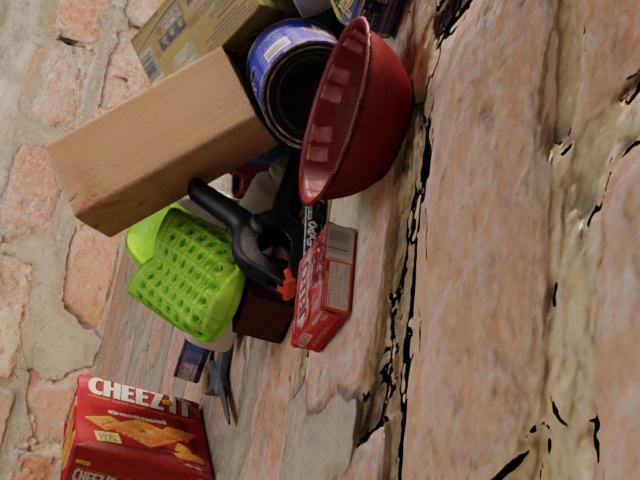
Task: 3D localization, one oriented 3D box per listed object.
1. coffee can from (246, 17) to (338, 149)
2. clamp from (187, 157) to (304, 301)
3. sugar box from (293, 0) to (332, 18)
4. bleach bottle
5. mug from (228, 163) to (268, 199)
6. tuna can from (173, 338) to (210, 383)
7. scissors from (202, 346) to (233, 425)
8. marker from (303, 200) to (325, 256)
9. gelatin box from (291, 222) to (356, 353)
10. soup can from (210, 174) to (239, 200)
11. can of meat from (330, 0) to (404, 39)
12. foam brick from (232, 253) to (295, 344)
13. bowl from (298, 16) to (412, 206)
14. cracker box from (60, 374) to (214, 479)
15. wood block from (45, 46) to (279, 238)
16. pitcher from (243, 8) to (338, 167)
[{"bbox_3d":[-0.013,-0.152,1.022,0.140,0.102,0.103,-115,42,-68],"label":"coffee can"},{"bbox_3d":[-0.046,-0.017,1.049,0.171,0.120,0.039,57,163,33],"label":"clamp"},{"bbox_3d":[-0.013,-0.313,1.077,0.176,0.093,0.048,65,-174,25],"label":"sugar box"},{"bbox_3d":[-0.085,0.008,1.213,0.102,0.068,0.251,-92,25,-54],"label":"bleach bottle"},{"bbox_3d":[-0.092,-0.108,1.312,0.082,0.093,0.117,-144,64,-70],"label":"mug"},{"bbox_3d":[-0.159,0.141,1.376,0.086,0.033,0.086,-164,92,-88],"label":"tuna can"},{"bbox_3d":[-0.112,0.153,1.251,0.202,0.016,0.096,-179,104,-75],"label":"scissors"},{"bbox_3d":[-0.007,0.001,1.005,0.020,0.020,0.121,120,159,-46],"label":"marker"},{"bbox_3d":[0.002,0.041,0.909,0.073,0.030,0.089,125,157,-53],"label":"gelatin box"},{"bbox_3d":[-0.126,-0.065,1.428,0.069,0.068,0.102,172,112,-75],"label":"soup can"},{"bbox_3d":[0.050,-0.240,0.972,0.102,0.057,0.084,-101,27,-60],"label":"can of meat"},{"bbox_3d":[-0.056,0.056,1.069,0.078,0.051,0.053,-97,27,-57],"label":"foam brick"},{"bbox_3d":[0.033,-0.099,0.884,0.162,0.055,0.162,-165,90,-76],"label":"bowl"},{"bbox_3d":[-0.219,0.243,1.266,0.214,0.164,0.072,-125,54,-72],"label":"cracker box"},{"bbox_3d":[-0.159,-0.097,1.092,0.091,0.206,0.090,63,-175,19],"label":"wood block"},{"bbox_3d":[-0.048,-0.205,1.182,0.149,0.145,0.243,-15,-60,-73],"label":"pitcher"}]
